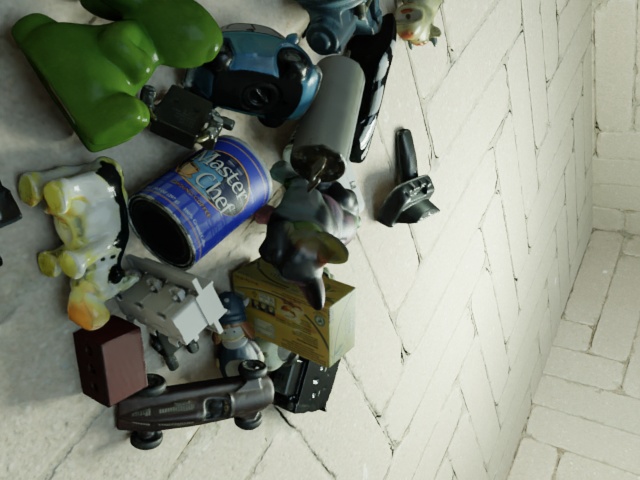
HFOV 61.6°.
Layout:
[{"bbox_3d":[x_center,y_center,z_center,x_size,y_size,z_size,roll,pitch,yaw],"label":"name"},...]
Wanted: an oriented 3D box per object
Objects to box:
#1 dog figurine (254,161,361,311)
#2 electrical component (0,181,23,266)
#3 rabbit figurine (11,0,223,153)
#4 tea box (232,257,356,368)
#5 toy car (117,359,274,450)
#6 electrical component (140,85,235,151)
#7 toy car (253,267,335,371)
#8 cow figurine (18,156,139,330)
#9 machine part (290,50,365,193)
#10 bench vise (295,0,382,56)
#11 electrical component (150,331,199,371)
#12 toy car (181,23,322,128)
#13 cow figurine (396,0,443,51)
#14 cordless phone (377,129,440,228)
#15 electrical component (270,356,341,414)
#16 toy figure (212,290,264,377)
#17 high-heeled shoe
[{"bbox_3d":[-0.001,-0.002,0.713,0.191,0.219,0.108,15,117,-31],"label":"dog figurine"},{"bbox_3d":[-0.304,-0.020,0.457,0.075,0.048,0.119,-32,122,-45],"label":"electrical component"},{"bbox_3d":[-0.183,-0.184,0.515,0.170,0.121,0.159,-35,98,-19],"label":"rabbit figurine"},{"bbox_3d":[-0.037,0.095,0.745,0.068,0.170,0.098,-31,130,-47],"label":"tea box"},{"bbox_3d":[-0.150,0.208,0.681,0.202,0.053,0.089,0,108,-33],"label":"toy car"},{"bbox_3d":[-0.152,-0.138,0.601,0.102,0.045,0.078,28,54,-8],"label":"electrical component"},{"bbox_3d":[-0.034,0.122,0.861,0.202,0.056,0.073,-48,137,-39],"label":"toy car"},{"bbox_3d":[-0.231,0.004,0.550,0.098,0.068,0.167,-35,127,-52],"label":"cow figurine"},{"bbox_3d":[0.012,-0.165,0.727,0.079,0.079,0.243,50,43,-48],"label":"machine part"},{"bbox_3d":[0.035,-0.390,0.763,0.223,0.129,0.240,-51,146,-27],"label":"bench vise"},{"bbox_3d":[-0.185,0.115,0.679,0.063,0.021,0.093,-40,130,-41],"label":"electrical component"},{"bbox_3d":[-0.086,-0.212,0.660,0.162,0.109,0.103,5,56,-20],"label":"toy car"},{"bbox_3d":[0.193,-0.447,1.007,0.127,0.086,0.195,52,57,-40],"label":"cow figurine"},{"bbox_3d":[0.167,-0.127,1.073,0.146,0.089,0.184,-22,105,-49],"label":"cordless phone"},{"bbox_3d":[-0.027,0.227,0.898,0.134,0.058,0.115,22,79,-55],"label":"electrical component"},{"bbox_3d":[-0.116,0.143,0.746,0.064,0.058,0.154,-23,121,-27],"label":"toy figure"},{"bbox_3d":[0.090,-0.254,0.916,0.249,0.086,0.145,-59,143,-19],"label":"high-heeled shoe"}]
